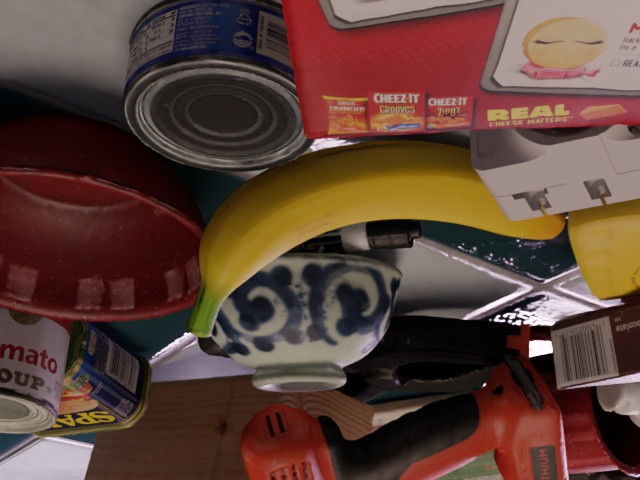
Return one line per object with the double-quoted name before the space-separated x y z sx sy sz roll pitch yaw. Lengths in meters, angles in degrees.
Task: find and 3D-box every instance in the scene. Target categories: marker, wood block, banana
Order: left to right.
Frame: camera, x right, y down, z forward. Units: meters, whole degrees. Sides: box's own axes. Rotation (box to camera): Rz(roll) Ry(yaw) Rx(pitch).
"wood block" -0.071 0.155 0.772 0.090 0.091 0.207 29 153 -37
"marker" -0.004 0.001 0.589 0.121 0.020 0.020 -6 151 16
"banana" 0.025 -0.014 0.502 0.197 0.037 0.069 -14 113 -16

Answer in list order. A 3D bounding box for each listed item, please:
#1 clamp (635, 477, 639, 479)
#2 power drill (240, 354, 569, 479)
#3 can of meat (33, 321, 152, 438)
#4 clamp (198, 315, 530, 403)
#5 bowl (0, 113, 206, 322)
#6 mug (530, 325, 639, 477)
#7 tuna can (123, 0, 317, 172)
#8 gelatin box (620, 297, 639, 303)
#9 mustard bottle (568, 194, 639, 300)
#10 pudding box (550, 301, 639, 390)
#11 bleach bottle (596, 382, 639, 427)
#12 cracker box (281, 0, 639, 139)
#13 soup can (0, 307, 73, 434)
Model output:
"clamp" 0.260 0.201 0.833 0.171 0.039 0.120 3 136 7
"power drill" 0.055 0.156 0.648 0.187 0.057 0.184 -18 127 -6
"can of meat" -0.183 0.094 0.742 0.102 0.057 0.084 -10 147 21
"clamp" 0.045 0.085 0.725 0.210 0.036 0.164 -7 153 25
"bowl" -0.125 -0.015 0.530 0.162 0.055 0.162 2 152 1
"mug" 0.164 0.105 0.713 0.082 0.093 0.117 -19 116 44
"tuna can" -0.040 -0.064 0.453 0.086 0.033 0.086 2 152 1
"gelatin box" 0.225 0.027 0.606 0.089 0.030 0.073 -19 146 34
"mustard bottle" 0.218 -0.015 0.498 0.192 0.058 0.096 -10 151 21
"pudding box" 0.187 0.049 0.542 0.089 0.039 0.114 1 167 -31
"bleach bottle" 0.293 0.092 0.658 0.250 0.068 0.103 4 155 -16
"cracker box" 0.066 -0.117 0.306 0.164 0.072 0.214 -1 151 5
"soup can" -0.177 0.052 0.613 0.068 0.102 0.068 2 151 1
